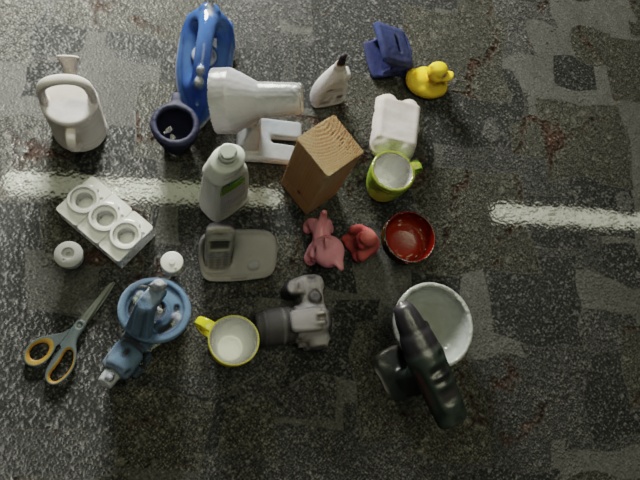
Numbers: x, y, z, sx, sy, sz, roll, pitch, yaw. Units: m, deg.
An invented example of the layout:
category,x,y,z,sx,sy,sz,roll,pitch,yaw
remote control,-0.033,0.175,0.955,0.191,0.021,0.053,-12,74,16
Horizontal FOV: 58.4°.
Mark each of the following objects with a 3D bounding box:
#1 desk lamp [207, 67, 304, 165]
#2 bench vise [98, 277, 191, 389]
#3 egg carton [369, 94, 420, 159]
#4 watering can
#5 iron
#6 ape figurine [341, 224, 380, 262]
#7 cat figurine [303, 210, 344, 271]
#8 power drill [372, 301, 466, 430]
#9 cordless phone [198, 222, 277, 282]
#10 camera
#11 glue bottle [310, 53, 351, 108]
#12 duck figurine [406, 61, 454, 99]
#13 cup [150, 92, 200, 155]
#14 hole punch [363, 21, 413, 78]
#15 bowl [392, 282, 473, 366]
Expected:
category,x,y,z,sx,sy,sz,roll,pitch,yaw
desk lamp,-0.118,-0.241,1.105,0.203,0.213,0.118,3,73,-12
bench vise,-0.284,0.148,0.947,0.121,0.219,0.207,14,71,-8
egg carton,0.163,-0.244,1.250,0.107,0.069,0.150,11,72,-10
watering can,-0.454,-0.251,1.039,0.101,0.194,0.173,-27,81,-19
iron,-0.233,-0.362,1.152,0.119,0.141,0.258,7,72,-11
ape figurine,0.088,0.003,1.147,0.076,0.092,0.078,12,71,-9
cat figurine,0.010,0.004,1.114,0.067,0.117,0.128,-1,74,-13
power drill,0.169,0.229,1.036,0.076,0.208,0.229,-27,81,-19
cordless phone,-0.146,0.012,1.038,0.148,0.185,0.094,-5,75,-15
camera,-0.054,0.140,1.067,0.137,0.100,0.143,-5,75,-15
glue bottle,0.030,-0.335,1.190,0.078,0.173,0.037,-13,77,-16
duck figurine,0.252,-0.373,1.300,0.105,0.086,0.077,10,72,-10
cup,-0.283,-0.220,1.123,0.092,0.095,0.118,0,74,-13
hole punch,0.161,-0.433,1.294,0.101,0.091,0.108,-9,76,-16
bowl,0.213,0.172,1.135,0.167,0.074,0.167,4,73,-12
